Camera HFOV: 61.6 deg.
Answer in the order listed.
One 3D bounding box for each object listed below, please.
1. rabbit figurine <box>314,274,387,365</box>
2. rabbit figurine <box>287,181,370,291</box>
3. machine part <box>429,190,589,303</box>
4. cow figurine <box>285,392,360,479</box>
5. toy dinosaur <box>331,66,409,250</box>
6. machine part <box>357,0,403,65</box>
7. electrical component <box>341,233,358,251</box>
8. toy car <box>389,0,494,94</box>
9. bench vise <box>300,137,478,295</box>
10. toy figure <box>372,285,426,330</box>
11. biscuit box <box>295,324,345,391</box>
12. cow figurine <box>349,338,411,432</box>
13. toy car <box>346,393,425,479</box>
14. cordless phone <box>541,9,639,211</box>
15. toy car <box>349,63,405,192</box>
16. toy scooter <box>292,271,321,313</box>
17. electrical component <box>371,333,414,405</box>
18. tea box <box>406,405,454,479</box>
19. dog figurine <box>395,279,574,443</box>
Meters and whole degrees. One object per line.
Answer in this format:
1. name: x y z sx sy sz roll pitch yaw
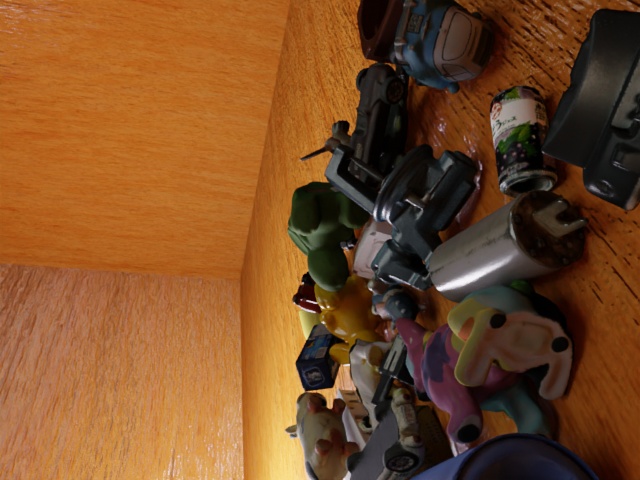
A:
1. rabbit figurine: 0.061 0.158 0.933 0.173 0.122 0.162 61 151 34
2. rabbit figurine: -0.002 -0.003 0.878 0.159 0.121 0.170 -146 48 -63
3. machine part: 0.182 0.014 0.552 0.243 0.079 0.079 129 144 -66
4. cow figurine: -0.001 0.332 0.917 0.195 0.085 0.127 -116 40 -63
5. toy dinosaur: 0.082 -0.132 0.969 0.471 0.105 0.198 110 157 -59
6. machine part: 0.134 -0.413 0.893 0.200 0.087 0.201 114 159 -52
7. electrical component: 0.046 -0.013 0.957 0.094 0.021 0.063 172 84 -77
8. toy car: 0.161 -0.246 0.667 0.103 0.161 0.109 21 101 30
9. bench vise: 0.090 -0.049 0.730 0.241 0.129 0.223 39 125 20
10. toy figure: 0.111 0.096 0.809 0.064 0.058 0.154 -60 3 -1
11. biscuit box: 0.006 0.223 1.055 0.203 0.059 0.062 -51 -53 -74
12. cow figurine: 0.085 0.235 0.820 0.098 0.068 0.167 -10 87 61
13. toy car: 0.078 0.267 0.650 0.074 0.056 0.201 -98 22 -51
14. cordless phone: 0.251 -0.074 0.344 0.184 0.089 0.146 -126 42 -53
15. toy car: 0.072 -0.163 0.812 0.089 0.053 0.202 45 131 50
16. toy scooter: 0.003 0.107 1.125 0.184 0.135 0.075 -115 31 -67
17. electrical component: 0.117 0.180 0.743 0.119 0.048 0.075 -68 10 -14
18. tea box: 0.113 0.319 0.731 0.098 0.068 0.169 -112 31 -55
19. dog figurine: 0.154 0.111 0.576 0.219 0.108 0.191 -122 39 -72
